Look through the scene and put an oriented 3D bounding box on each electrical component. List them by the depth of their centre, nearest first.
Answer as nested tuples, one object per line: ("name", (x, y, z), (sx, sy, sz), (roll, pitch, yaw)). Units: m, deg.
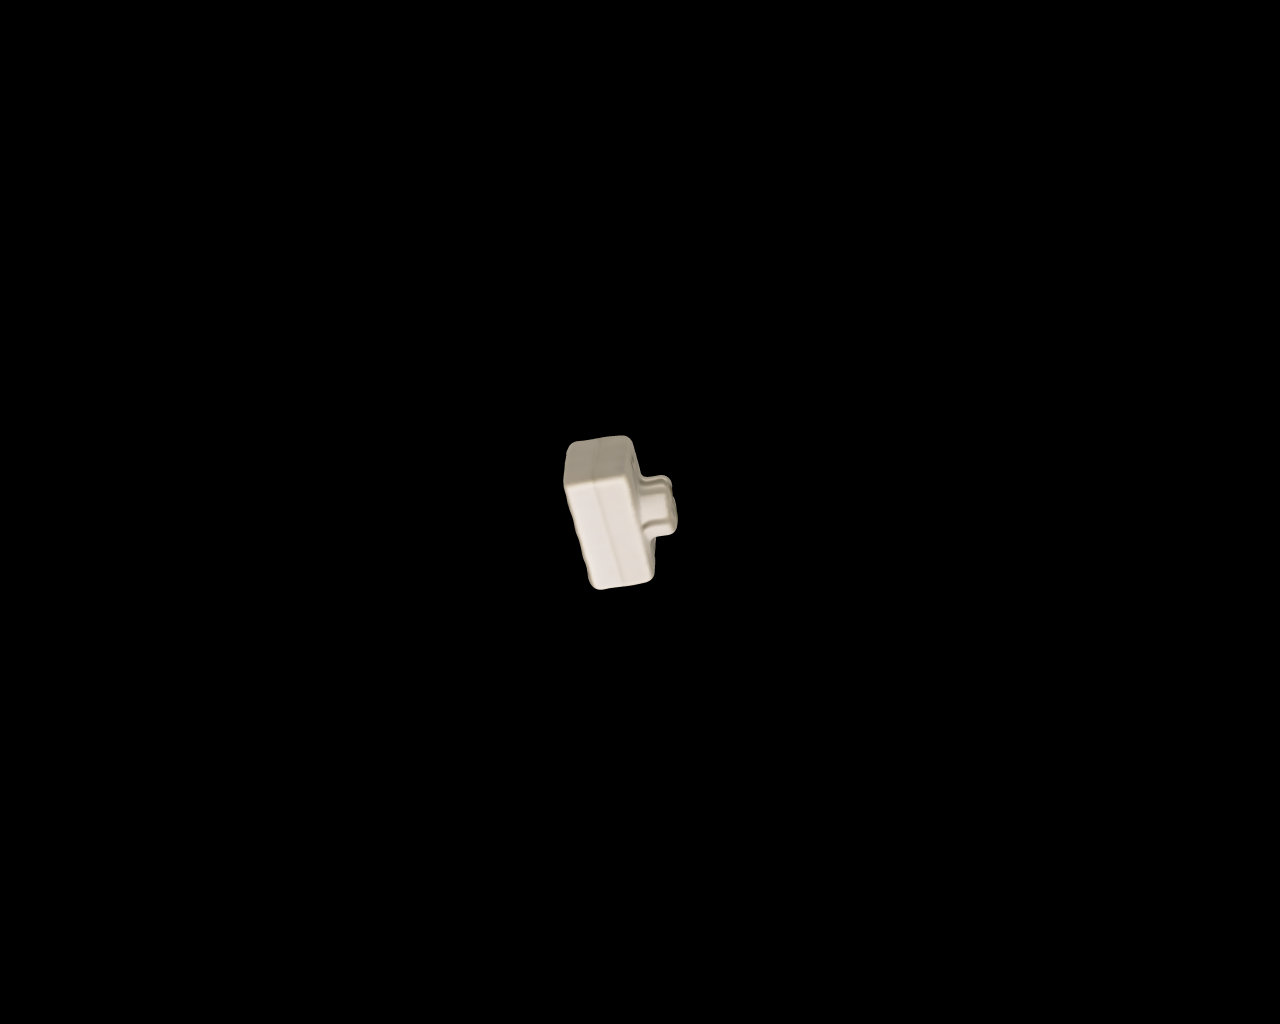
("electrical component", (0.001, -0.003, 0.650), (0.076, 0.083, 0.047), (-9, 36, 7))
